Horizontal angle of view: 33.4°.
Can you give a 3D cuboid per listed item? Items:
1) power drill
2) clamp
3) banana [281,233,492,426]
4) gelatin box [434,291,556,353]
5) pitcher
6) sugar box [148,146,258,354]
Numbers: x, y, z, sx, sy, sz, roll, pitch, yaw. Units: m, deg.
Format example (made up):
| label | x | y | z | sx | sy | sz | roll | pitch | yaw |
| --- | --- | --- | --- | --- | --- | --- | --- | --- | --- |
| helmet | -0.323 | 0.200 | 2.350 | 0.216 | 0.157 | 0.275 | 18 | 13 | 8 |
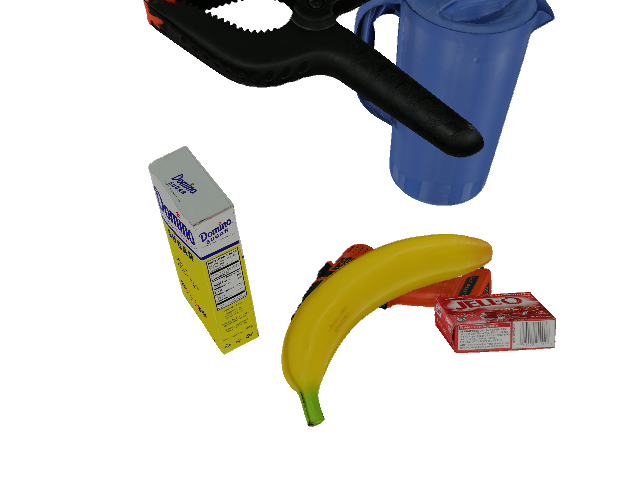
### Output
| label | x | y | z | sx | sy | sz | roll | pitch | yaw |
| --- | --- | --- | --- | --- | --- | --- | --- | --- | --- |
| power drill | 0.078 | 0.066 | 1.139 | 0.188 | 0.057 | 0.184 | 9 | 30 | 21 |
| clamp | 0.002 | -0.122 | 0.626 | 0.210 | 0.164 | 0.036 | -2 | -23 | -2 |
| banana | 0.036 | 0.044 | 0.739 | 0.197 | 0.069 | 0.037 | -41 | -6 | -26 |
| gelatin box | 0.148 | 0.069 | 0.913 | 0.089 | 0.030 | 0.073 | -2 | 15 | -5 |
| pitcher | 0.124 | -0.155 | 1.085 | 0.149 | 0.243 | 0.144 | 37 | 54 | 27 |
| sugar box | -0.103 | 0.012 | 0.949 | 0.048 | 0.176 | 0.093 | -28 | 50 | -16 |
